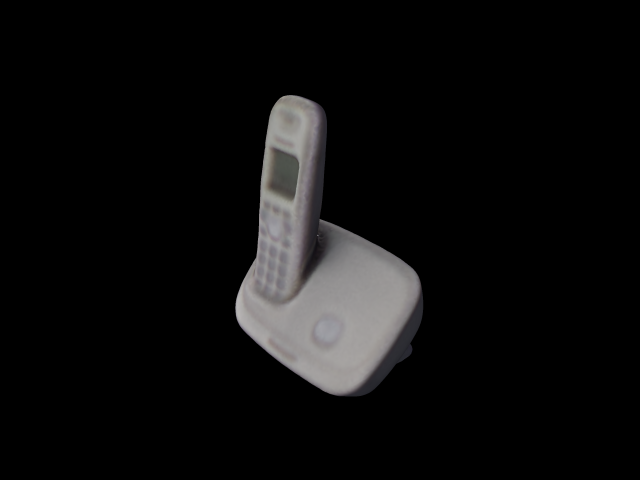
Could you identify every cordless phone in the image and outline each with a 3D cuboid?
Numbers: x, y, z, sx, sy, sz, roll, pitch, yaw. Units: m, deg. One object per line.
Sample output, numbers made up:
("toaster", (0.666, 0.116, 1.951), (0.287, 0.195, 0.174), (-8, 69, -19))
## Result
("cordless phone", (0.004, 0.001, 0.400), (0.094, 0.185, 0.147), (-25, 37, -38))
